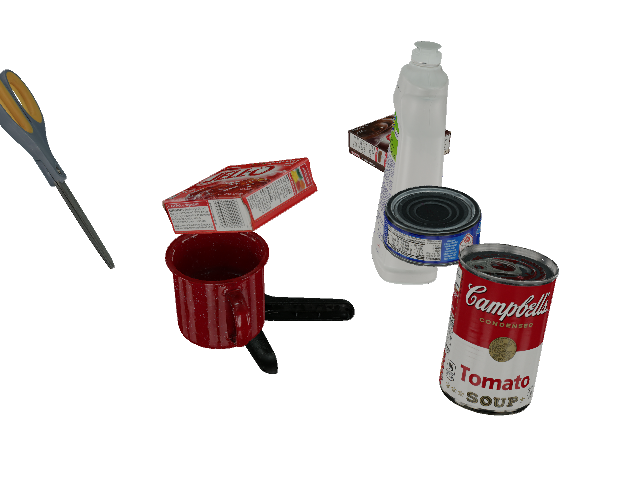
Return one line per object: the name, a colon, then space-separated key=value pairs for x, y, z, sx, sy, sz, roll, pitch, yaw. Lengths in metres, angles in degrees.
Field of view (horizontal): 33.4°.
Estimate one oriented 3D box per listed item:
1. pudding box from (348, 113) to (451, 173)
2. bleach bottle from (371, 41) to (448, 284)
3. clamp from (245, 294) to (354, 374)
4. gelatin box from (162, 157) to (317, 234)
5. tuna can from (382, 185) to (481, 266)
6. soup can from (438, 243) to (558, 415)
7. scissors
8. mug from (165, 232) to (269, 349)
pudding box: x=0.108 y=-0.134 z=1.456 sx=0.113 sy=0.039 sz=0.090 roll=-25 pitch=40 yaw=-30
bleach bottle: x=0.101 y=-0.085 z=1.144 sx=0.068 sy=0.251 sz=0.102 roll=1 pitch=26 yaw=-8
clamp: x=-0.087 y=0.087 z=1.227 sx=0.210 sy=0.036 sz=0.164 roll=14 pitch=27 yaw=24
gelatin box: x=-0.059 y=-0.033 z=0.776 sx=0.089 sy=0.030 sz=0.073 roll=-1 pitch=23 yaw=44
tuna can: x=0.097 y=-0.014 z=0.932 sx=0.086 sy=0.034 sz=0.086 roll=0 pitch=32 yaw=0
soup can: x=0.122 y=0.061 z=0.742 sx=0.068 sy=0.102 sz=0.068 roll=6 pitch=21 yaw=-2
scissors: x=-0.236 y=-0.072 z=0.939 sx=0.016 sy=0.201 sz=0.096 roll=-29 pitch=24 yaw=9
mug: x=-0.087 y=0.050 z=0.963 sx=0.093 sy=0.081 sz=0.117 roll=-15 pitch=37 yaw=-20
